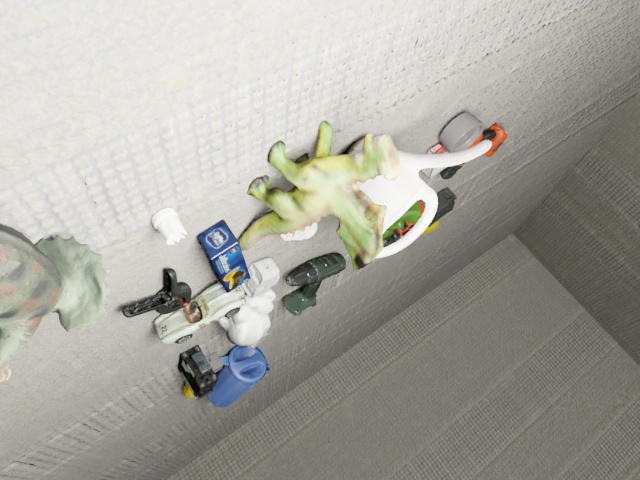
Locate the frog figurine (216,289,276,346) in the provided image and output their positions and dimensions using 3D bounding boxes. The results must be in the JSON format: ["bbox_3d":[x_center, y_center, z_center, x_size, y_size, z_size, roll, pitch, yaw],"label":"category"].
[{"bbox_3d":[-0.169,0.195,1.317,0.158,0.125,0.135,-31,143,14],"label":"frog figurine"}]

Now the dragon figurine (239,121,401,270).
[{"bbox_3d":[0.003,-0.045,0.901,0.123,0.245,0.402,-23,154,-47],"label":"dragon figurine"}]

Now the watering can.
[{"bbox_3d":[0.148,-0.121,1.024,0.343,0.225,0.105,-49,177,20],"label":"watering can"}]
